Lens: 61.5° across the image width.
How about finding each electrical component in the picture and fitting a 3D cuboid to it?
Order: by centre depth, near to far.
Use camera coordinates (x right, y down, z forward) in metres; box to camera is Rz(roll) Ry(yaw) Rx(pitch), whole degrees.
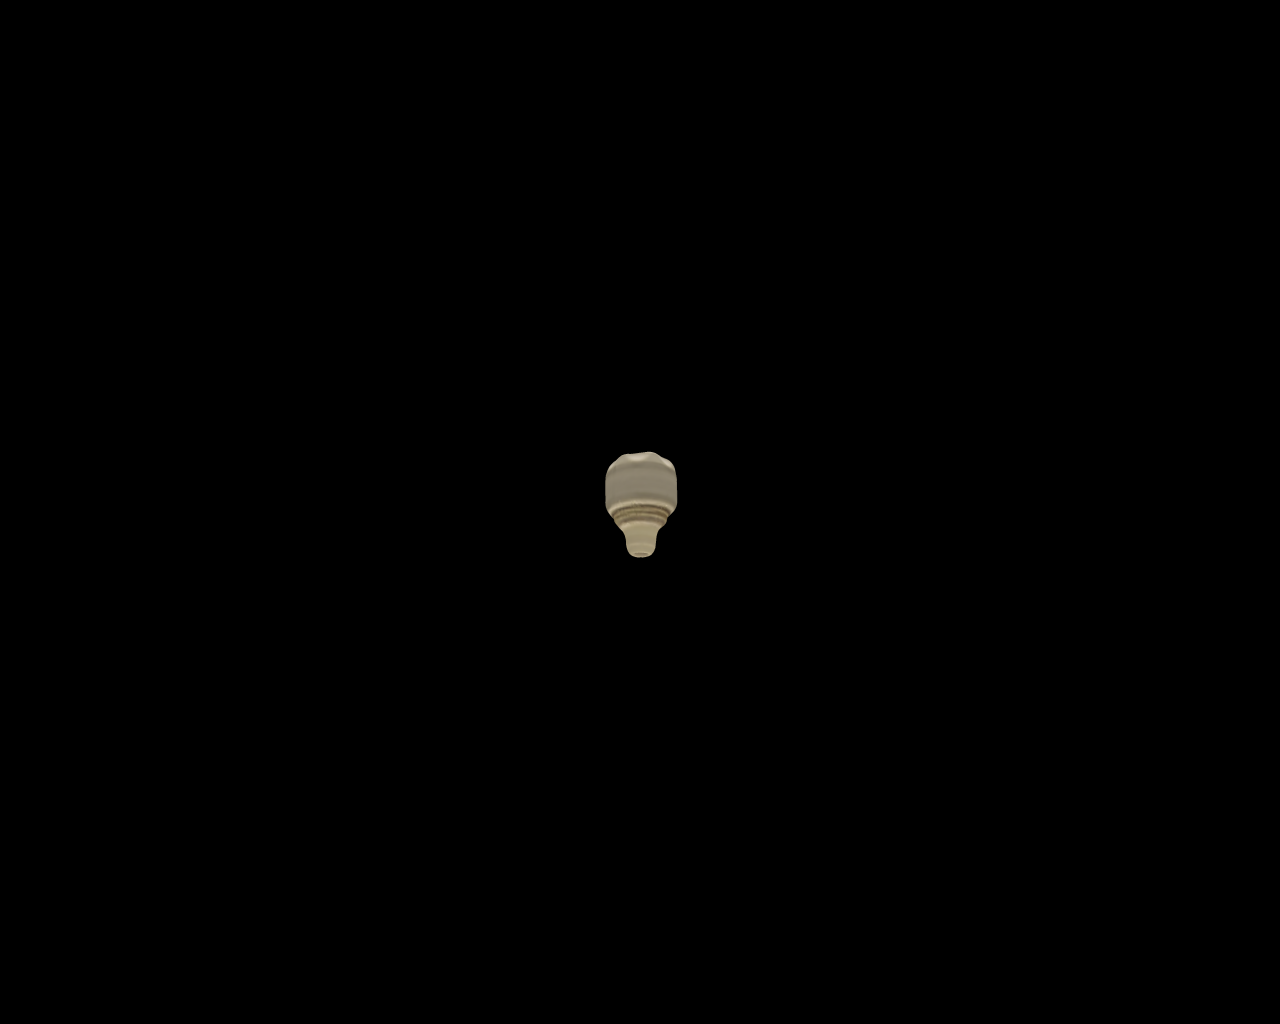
[{"bbox_3d":[0.001,-0.003,0.650,0.043,0.062,0.043,0,-19,0],"label":"electrical component"}]
